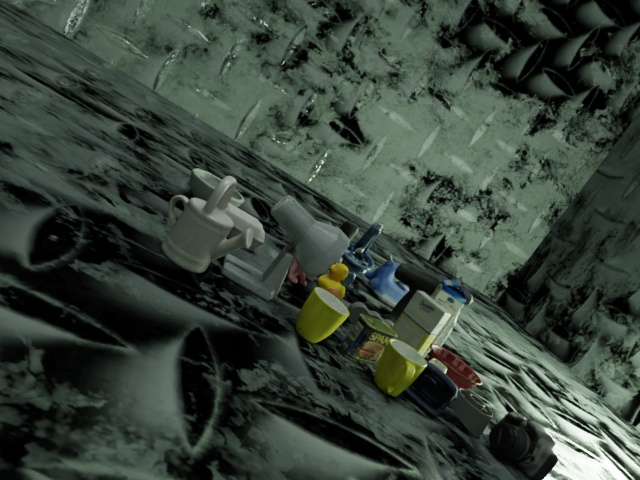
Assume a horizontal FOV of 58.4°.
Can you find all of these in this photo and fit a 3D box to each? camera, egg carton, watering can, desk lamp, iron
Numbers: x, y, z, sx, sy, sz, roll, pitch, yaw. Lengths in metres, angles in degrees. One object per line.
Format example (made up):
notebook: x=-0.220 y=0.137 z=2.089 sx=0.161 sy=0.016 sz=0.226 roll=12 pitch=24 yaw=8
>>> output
camera: x=0.432 y=0.430 z=1.249 sx=0.137 sy=0.100 sz=0.143 roll=29 pitch=11 yaw=-26
egg carton: x=-0.212 y=-0.036 z=1.476 sx=0.151 sy=0.069 sz=0.107 roll=30 pitch=11 yaw=-22
watering can: x=-0.213 y=-0.037 z=1.123 sx=0.173 sy=0.194 sz=0.100 roll=31 pitch=11 yaw=-18
desk lamp: x=-0.071 y=0.025 z=1.230 sx=0.204 sy=0.213 sz=0.118 roll=31 pitch=10 yaw=-14
iron: x=0.282 y=0.161 z=1.910 sx=0.259 sy=0.141 sz=0.118 roll=32 pitch=10 yaw=-14

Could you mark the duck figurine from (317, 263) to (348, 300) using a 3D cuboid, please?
duck figurine: x=0.047 y=0.107 z=1.576 sx=0.078 sy=0.086 sz=0.104 roll=27 pitch=12 yaw=-34

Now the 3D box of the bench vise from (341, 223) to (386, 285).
bench vise: x=0.118 y=0.023 z=1.811 sx=0.122 sy=0.219 sz=0.207 roll=30 pitch=11 yaw=-23

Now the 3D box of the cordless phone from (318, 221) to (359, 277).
cordless phone: x=0.015 y=0.006 z=1.666 sx=0.148 sy=0.185 sz=0.094 roll=29 pitch=11 yaw=-25

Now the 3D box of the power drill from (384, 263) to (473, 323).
power drill: x=0.294 y=0.182 z=1.660 sx=0.229 sy=0.208 sz=0.076 roll=36 pitch=10 yaw=10

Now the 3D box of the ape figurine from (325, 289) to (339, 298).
ape figurine: x=0.009 y=0.146 z=1.261 sx=0.076 sy=0.092 sz=0.078 roll=40 pitch=12 yaw=29

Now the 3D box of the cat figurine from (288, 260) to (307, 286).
cat figurine: x=-0.039 y=0.052 z=1.476 sx=0.067 sy=0.117 sz=0.127 roll=22 pitch=16 yaw=-50

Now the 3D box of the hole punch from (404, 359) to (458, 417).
hole punch: x=0.242 y=0.311 z=1.233 sx=0.108 sy=0.091 sz=0.101 roll=39 pitch=11 yaw=24

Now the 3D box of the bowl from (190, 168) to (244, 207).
bowl: x=-0.300 y=-0.126 z=1.602 sx=0.167 sy=0.074 sz=0.167 roll=33 pitch=10 yaw=-6

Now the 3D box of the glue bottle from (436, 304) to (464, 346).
glue bottle: x=0.364 y=0.250 z=1.665 sx=0.037 sy=0.173 sz=0.078 roll=33 pitch=10 yaw=-7
